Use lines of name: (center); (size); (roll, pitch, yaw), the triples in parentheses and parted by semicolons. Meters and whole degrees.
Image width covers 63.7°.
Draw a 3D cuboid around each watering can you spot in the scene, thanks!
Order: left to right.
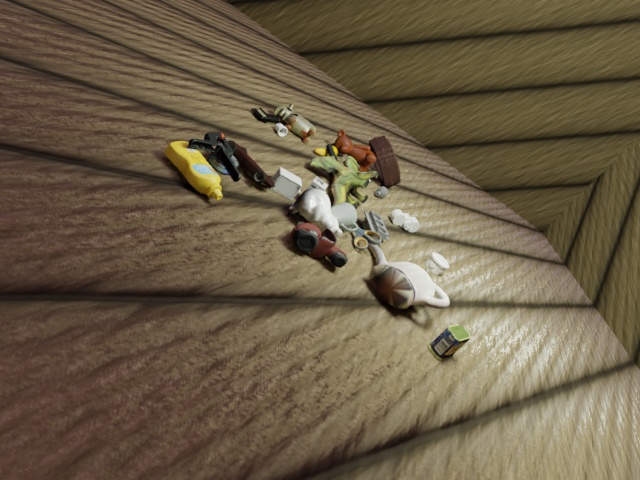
watering can: (0.224, 0.104, 1.542); (0.352, 0.102, 0.225); (36, 22, 32)

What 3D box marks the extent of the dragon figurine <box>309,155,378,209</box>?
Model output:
dragon figurine: (0.061, -0.224, 1.897); (0.244, 0.119, 0.416); (33, 35, 17)

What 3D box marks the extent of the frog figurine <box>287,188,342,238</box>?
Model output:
frog figurine: (0.005, -0.077, 1.524); (0.160, 0.122, 0.137); (32, 2, 15)
